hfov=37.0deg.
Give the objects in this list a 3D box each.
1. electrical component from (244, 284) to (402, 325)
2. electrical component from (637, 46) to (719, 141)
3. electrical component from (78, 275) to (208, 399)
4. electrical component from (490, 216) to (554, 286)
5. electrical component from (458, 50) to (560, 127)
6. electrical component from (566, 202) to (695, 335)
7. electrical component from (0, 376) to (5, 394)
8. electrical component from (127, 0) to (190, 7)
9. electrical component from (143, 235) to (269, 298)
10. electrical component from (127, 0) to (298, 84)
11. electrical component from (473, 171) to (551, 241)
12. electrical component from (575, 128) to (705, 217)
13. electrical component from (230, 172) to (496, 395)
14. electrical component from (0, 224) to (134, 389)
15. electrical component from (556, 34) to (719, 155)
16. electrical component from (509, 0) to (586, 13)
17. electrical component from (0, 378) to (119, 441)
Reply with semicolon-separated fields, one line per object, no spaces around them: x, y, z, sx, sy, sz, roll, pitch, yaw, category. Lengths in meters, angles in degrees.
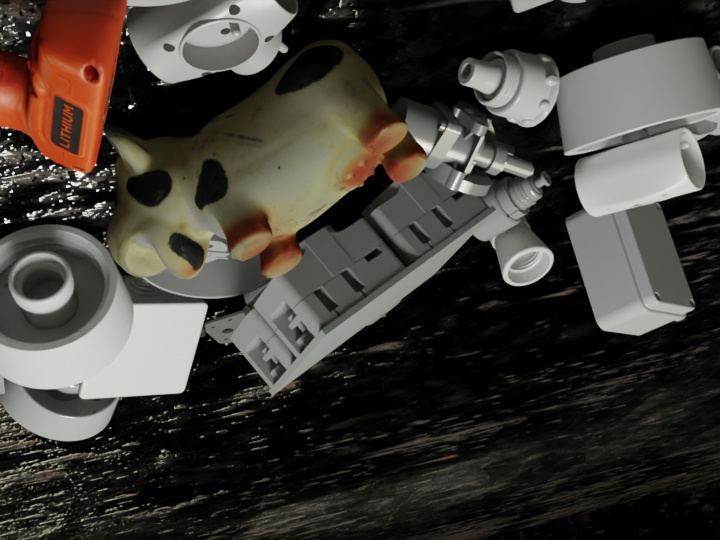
-0.038;0.023;0.911;0.138;0.052;0.074;2;151;-36;electrical component
0.249;-0.119;0.778;0.079;0.043;0.077;5;150;-38;electrical component
-0.178;0.050;0.849;0.100;0.048;0.099;0;122;-34;electrical component
0.126;-0.025;0.887;0.044;0.065;0.044;-13;139;-12;electrical component
0.092;-0.119;0.682;0.062;0.048;0.048;9;148;-32;electrical component
0.236;-0.006;0.939;0.078;0.113;0.057;9;150;-44;electrical component
-0.330;0.059;0.793;0.121;0.078;0.063;-5;177;-23;electrical component
-0.088;-0.158;0.458;0.108;0.060;0.108;-13;157;-6;electrical component
-0.110;-0.023;0.745;0.099;0.064;0.099;-13;157;-6;electrical component
-0.067;-0.127;0.563;0.077;0.044;0.079;-24;156;20;electrical component
0.115;-0.054;0.846;0.078;0.040;0.040;-30;153;31;electrical component
0.203;-0.068;0.755;0.077;0.043;0.079;-15;177;36;electrical component
0.000;0.000;0.786;0.186;0.060;0.105;-35;171;-36;electrical component
-0.212;0.019;0.730;0.108;0.108;0.060;-11;151;-10;electrical component
0.179;-0.119;0.701;0.108;0.060;0.108;-15;180;0;electrical component
0.116;-0.169;0.577;0.083;0.047;0.075;-19;157;8;electrical component
-0.245;0.093;0.888;0.099;0.099;0.064;1;146;-33;electrical component
